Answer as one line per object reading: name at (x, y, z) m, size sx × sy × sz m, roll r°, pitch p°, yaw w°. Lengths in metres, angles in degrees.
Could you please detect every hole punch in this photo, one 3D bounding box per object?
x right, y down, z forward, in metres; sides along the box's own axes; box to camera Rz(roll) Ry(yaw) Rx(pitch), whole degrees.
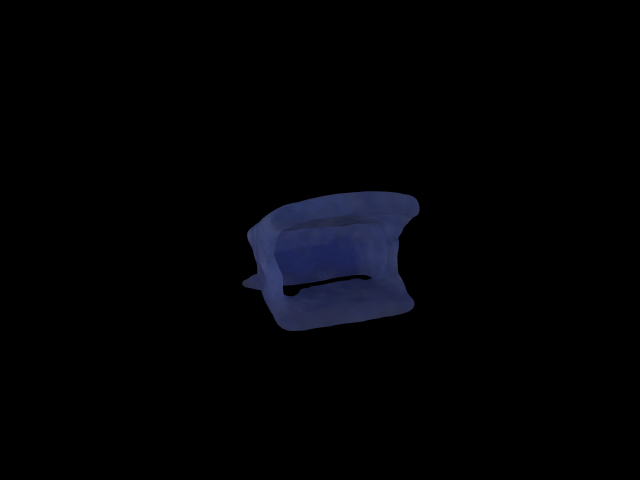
hole punch at (0.004, 0.001, 0.400) m, size 0.109 × 0.091 × 0.101 m, roll -7°, pitch 21°, yaw -18°
